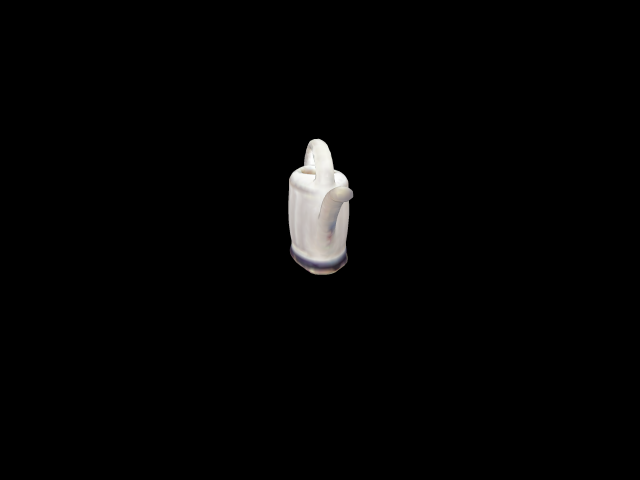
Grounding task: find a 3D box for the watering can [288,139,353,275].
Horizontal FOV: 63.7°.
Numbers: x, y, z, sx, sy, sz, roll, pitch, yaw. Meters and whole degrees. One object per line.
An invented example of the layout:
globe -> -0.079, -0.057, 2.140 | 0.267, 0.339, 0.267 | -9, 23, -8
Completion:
watering can -> 0.003, -0.043, 0.850 | 0.104, 0.221, 0.353 | -3, 21, -7
